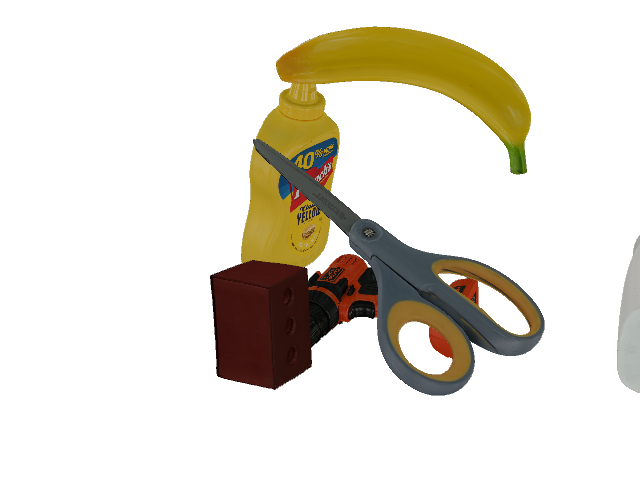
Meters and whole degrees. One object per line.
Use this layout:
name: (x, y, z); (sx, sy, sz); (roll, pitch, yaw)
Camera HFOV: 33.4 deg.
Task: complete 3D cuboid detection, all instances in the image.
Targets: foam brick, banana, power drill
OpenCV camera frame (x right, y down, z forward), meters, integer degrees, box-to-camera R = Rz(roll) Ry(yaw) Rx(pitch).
foam brick: (-0.042, 0.058, 0.765); (0.051, 0.078, 0.052); (7, 18, 32)
banana: (0.070, -0.110, 0.740); (0.197, 0.069, 0.037); (20, -1, -11)
power drill: (0.065, 0.076, 1.146); (0.188, 0.057, 0.184); (9, 30, 21)

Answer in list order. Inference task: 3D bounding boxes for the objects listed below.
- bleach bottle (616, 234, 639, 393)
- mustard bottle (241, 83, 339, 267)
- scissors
bleach bottle: (0.269, 0.036, 0.758); (0.103, 0.068, 0.250); (10, 21, 17)
mustard bottle: (-0.024, -0.064, 0.976); (0.058, 0.192, 0.096); (32, 41, 32)
scissors: (0.022, 0.014, 0.576); (0.202, 0.016, 0.096); (28, 52, 17)
